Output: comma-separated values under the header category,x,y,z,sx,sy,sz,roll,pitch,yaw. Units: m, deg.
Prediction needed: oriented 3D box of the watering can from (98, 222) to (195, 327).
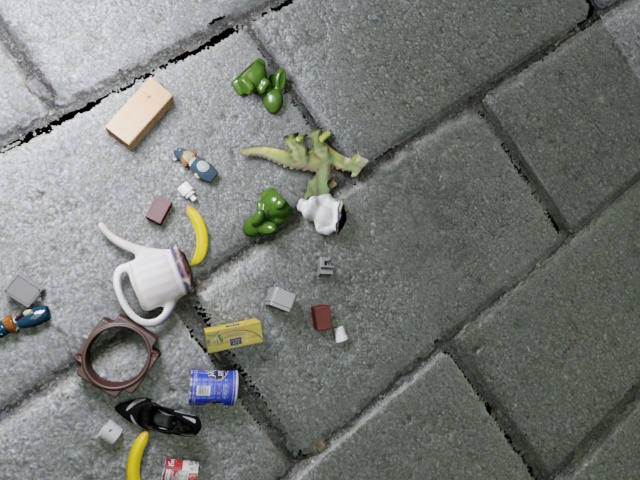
category,x,y,z,sx,sy,sz,roll,pitch,yaw
watering can,-0.511,0.081,1.539,0.226,0.103,0.348,-21,90,-17

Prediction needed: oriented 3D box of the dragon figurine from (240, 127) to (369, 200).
category,x,y,z,sx,sy,sz,roll,pitch,yaw
dragon figurine,-0.040,-0.238,1.716,0.411,0.122,0.241,-16,97,-8

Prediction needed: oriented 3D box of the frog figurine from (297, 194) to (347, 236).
category,x,y,z,sx,sy,sz,roll,pitch,yaw
frog figurine,0.005,-0.086,1.714,0.160,0.124,0.135,10,109,21
